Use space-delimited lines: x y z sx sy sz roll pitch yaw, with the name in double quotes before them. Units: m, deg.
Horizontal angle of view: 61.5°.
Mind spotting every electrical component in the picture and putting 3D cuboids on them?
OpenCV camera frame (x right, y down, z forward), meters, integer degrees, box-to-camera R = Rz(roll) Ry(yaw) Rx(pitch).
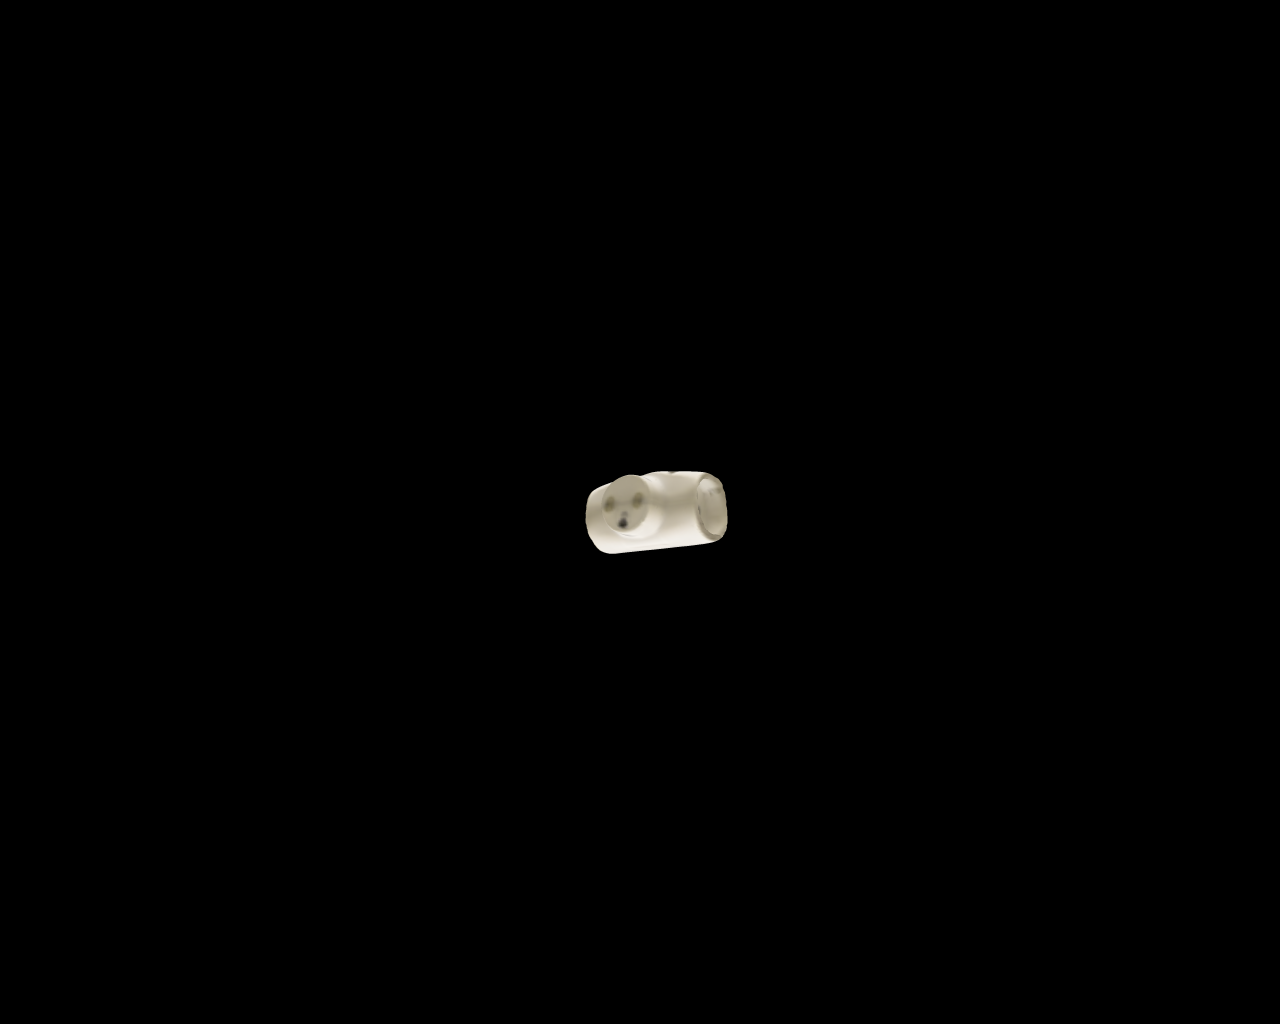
"electrical component" 0.001 -0.003 0.650 0.077 0.043 0.079 -7 -14 30
